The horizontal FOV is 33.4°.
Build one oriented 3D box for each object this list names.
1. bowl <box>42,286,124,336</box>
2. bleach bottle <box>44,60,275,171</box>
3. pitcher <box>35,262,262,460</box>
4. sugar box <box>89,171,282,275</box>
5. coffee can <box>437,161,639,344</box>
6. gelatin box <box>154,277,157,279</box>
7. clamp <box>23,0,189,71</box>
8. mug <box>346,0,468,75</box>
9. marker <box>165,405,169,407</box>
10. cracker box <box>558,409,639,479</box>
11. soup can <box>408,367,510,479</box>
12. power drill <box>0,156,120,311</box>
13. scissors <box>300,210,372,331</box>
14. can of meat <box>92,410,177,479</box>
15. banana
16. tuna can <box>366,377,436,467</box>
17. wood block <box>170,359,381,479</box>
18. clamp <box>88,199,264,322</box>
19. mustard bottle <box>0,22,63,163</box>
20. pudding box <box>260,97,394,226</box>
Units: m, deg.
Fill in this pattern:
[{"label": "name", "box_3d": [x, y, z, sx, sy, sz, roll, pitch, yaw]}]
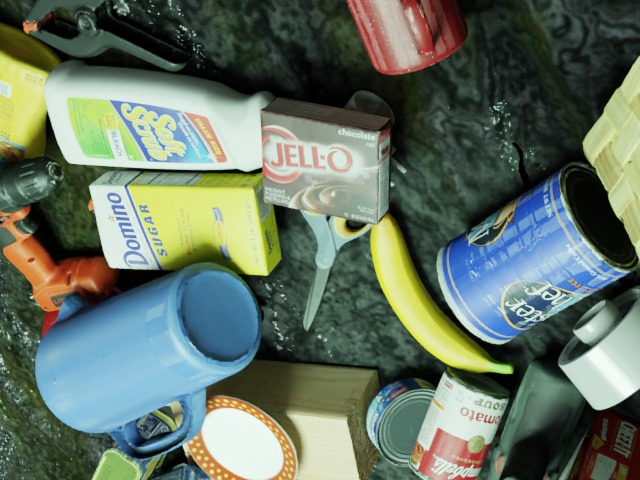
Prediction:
[{"label": "bowl", "box_3d": [-0.260, 0.123, 1.219, 0.162, 0.055, 0.162, 12, 124, 18]}, {"label": "bleach bottle", "box_3d": [-0.130, -0.115, 0.999, 0.251, 0.068, 0.102, 4, 124, 21]}, {"label": "pitcher", "box_3d": [-0.163, 0.115, 1.053, 0.149, 0.145, 0.243, 34, 143, -27]}, {"label": "sugar box", "box_3d": [-0.130, -0.017, 1.028, 0.176, 0.048, 0.093, 0, 115, 19]}, {"label": "coffee can", "box_3d": [0.183, 0.013, 0.900, 0.103, 0.102, 0.141, 48, 128, -8]}, {"label": "gelatin box", "box_3d": [-0.143, 0.085, 1.153, 0.089, 0.030, 0.073, 9, 124, 20]}, {"label": "clamp", "box_3d": [-0.206, -0.217, 0.985, 0.172, 0.039, 0.120, 8, 122, 22]}, {"label": "mug", "box_3d": [0.069, -0.179, 0.831, 0.093, 0.117, 0.081, -24, 117, 2]}, {"label": "marker", "box_3d": [-0.173, 0.184, 1.238, 0.121, 0.020, 0.020, -9, 116, 30]}, {"label": "cracker box", "box_3d": [0.241, 0.290, 1.010, 0.072, 0.164, 0.214, 25, 127, 11]}, {"label": "soup can", "box_3d": [0.134, 0.181, 1.026, 0.068, 0.068, 0.102, 22, 99, 12]}, {"label": "power drill", "box_3d": [-0.295, -0.007, 1.116, 0.185, 0.057, 0.187, -11, 134, 32]}, {"label": "scissors", "box_3d": [-0.007, 0.001, 1.042, 0.096, 0.016, 0.202, 37, 129, 3]}, {"label": "can of meat", "box_3d": [-0.223, 0.260, 1.270, 0.057, 0.083, 0.102, 32, 129, 4]}, {"label": "banana", "box_3d": [0.102, 0.060, 1.013, 0.070, 0.037, 0.198, -36, 100, 33]}, {"label": "tuna can", "box_3d": [0.090, 0.182, 1.068, 0.086, 0.034, 0.086, -6, 109, -18]}, {"label": "wood block", "box_3d": [-0.041, 0.189, 1.132, 0.206, 0.090, 0.091, 1, 120, 26]}, {"label": "clamp", "box_3d": [-0.134, -0.018, 1.078, 0.210, 0.036, 0.165, 24, 122, 10]}, {"label": "mustard bottle", "box_3d": [-0.323, -0.121, 1.092, 0.096, 0.058, 0.192, 30, 128, 6]}, {"label": "pudding box", "box_3d": [0.005, -0.069, 0.917, 0.114, 0.039, 0.090, 11, 124, 19]}]
